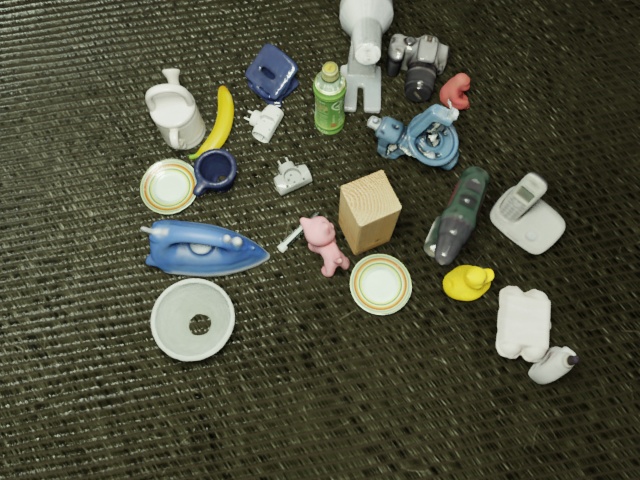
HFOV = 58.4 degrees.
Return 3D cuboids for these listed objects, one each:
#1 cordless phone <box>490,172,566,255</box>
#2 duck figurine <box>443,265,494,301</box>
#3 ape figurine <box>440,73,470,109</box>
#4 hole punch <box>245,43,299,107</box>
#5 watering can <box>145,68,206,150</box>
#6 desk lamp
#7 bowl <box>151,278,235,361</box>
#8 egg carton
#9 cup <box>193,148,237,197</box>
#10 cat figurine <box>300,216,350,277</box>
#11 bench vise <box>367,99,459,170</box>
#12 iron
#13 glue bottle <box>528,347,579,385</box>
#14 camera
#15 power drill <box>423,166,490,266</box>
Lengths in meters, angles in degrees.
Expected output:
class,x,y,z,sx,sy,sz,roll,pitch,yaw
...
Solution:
class,x,y,z,sx,sy,sz,roll,pitch,yaw
cordless phone,0.443,-0.059,1.181,0.147,0.185,0.094,39,77,11
duck figurine,0.311,0.083,1.189,0.104,0.086,0.077,-10,73,-3
ape figurine,0.319,-0.348,1.318,0.076,0.092,0.078,14,74,5
hole punch,-0.111,-0.381,1.328,0.108,0.091,0.101,40,77,11
watering can,-0.320,-0.289,1.246,0.101,0.194,0.172,-27,75,-8
desk lamp,0.101,-0.424,1.277,0.118,0.213,0.203,1,73,1
bowl,-0.253,0.167,1.169,0.167,0.075,0.167,0,73,0
egg carton,0.414,0.171,1.171,0.107,0.069,0.150,8,73,3
cup,-0.229,-0.130,1.249,0.091,0.095,0.118,33,76,10
cat figurine,0.011,0.004,1.197,0.067,0.118,0.127,-30,75,-8
bench vise,0.205,-0.223,1.213,0.207,0.220,0.121,1,73,1
iron,-0.237,0.006,1.184,0.258,0.141,0.118,4,73,1
glue bottle,0.457,0.236,1.097,0.037,0.173,0.078,37,77,11
camera,0.222,-0.401,1.329,0.143,0.101,0.137,11,73,4
power drill,0.271,-0.027,1.159,0.075,0.208,0.230,23,74,7
